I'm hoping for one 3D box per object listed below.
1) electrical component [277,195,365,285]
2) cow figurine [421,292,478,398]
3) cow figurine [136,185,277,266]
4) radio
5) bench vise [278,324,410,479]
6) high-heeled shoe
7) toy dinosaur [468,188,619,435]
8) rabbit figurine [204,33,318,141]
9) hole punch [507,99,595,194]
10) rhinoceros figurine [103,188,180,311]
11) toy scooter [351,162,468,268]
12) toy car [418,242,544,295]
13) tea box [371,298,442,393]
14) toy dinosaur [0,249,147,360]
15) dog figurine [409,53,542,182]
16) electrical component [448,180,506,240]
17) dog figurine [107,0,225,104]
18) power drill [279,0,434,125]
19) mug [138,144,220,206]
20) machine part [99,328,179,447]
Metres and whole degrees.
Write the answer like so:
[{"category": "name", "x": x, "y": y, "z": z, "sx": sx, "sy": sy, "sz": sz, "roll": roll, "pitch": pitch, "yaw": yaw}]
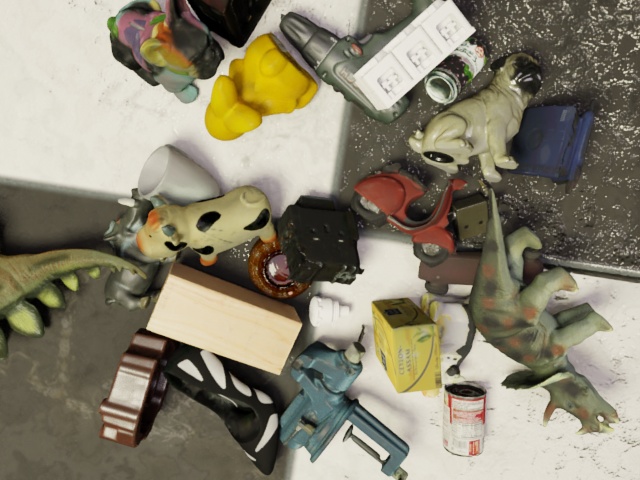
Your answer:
[{"category": "electrical component", "x": -0.002, "y": -0.002, "z": 0.811, "sx": 0.115, "sy": 0.058, "sz": 0.134, "roll": 4, "pitch": 58, "yaw": -29}, {"category": "cow figurine", "x": 0.209, "y": 0.173, "z": 0.873, "sx": 0.098, "sy": 0.068, "sz": 0.167, "roll": 4, "pitch": 97, "yaw": -10}, {"category": "cow figurine", "x": -0.163, "y": -0.023, "z": 0.767, "sx": 0.195, "sy": 0.127, "sz": 0.085, "roll": -19, "pitch": 61, "yaw": -12}, {"category": "radio", "x": -0.112, "y": -0.347, "z": 0.716, "sx": 0.073, "sy": 0.229, "sz": 0.131, "roll": 31, "pitch": 95, "yaw": -5}, {"category": "bench vise", "x": 0.049, "y": 0.275, "z": 0.837, "sx": 0.241, "sy": 0.129, "sz": 0.223, "roll": 38, "pitch": 101, "yaw": 11}, {"category": "high-heeled shoe", "x": -0.147, "y": 0.268, "z": 0.818, "sx": 0.086, "sy": 0.145, "sz": 0.248, "roll": -21, "pitch": 88, "yaw": 34}, {"category": "toy dinosaur", "x": 0.305, "y": 0.118, "z": 0.816, "sx": 0.192, "sy": 0.131, "sz": 0.404, "roll": -41, "pitch": 102, "yaw": 12}, {"category": "rabbit figurine", "x": -0.101, "y": -0.202, "z": 0.785, "sx": 0.173, "sy": 0.162, "sz": 0.121, "roll": -36, "pitch": 108, "yaw": 19}, {"category": "hole punch", "x": 0.353, "y": -0.147, "z": 0.824, "sx": 0.092, "sy": 0.116, "sz": 0.142, "roll": 16, "pitch": 95, "yaw": 4}, {"category": "rhinoceros figurine", "x": -0.280, "y": 0.015, "z": 0.829, "sx": 0.112, "sy": 0.073, "sz": 0.190, "roll": 16, "pitch": 97, "yaw": 6}, {"category": "toy scooter", "x": 0.145, "y": -0.058, "z": 0.820, "sx": 0.184, "sy": 0.075, "sz": 0.135, "roll": 37, "pitch": 97, "yaw": 15}, {"category": "toy car", "x": 0.258, "y": 0.045, "z": 0.866, "sx": 0.202, "sy": 0.053, "sz": 0.089, "roll": 3, "pitch": 116, "yaw": -3}, {"category": "tea box", "x": 0.126, "y": 0.153, "z": 0.812, "sx": 0.068, "sy": 0.170, "sz": 0.098, "roll": -6, "pitch": 95, "yaw": -5}, {"category": "toy dinosaur", "x": -0.492, "y": 0.073, "z": 0.799, "sx": 0.472, "sy": 0.105, "sz": 0.198, "roll": -19, "pitch": 104, "yaw": 12}, {"category": "dog figurine", "x": 0.240, "y": -0.204, "z": 0.827, "sx": 0.172, "sy": 0.121, "sz": 0.190, "roll": 15, "pitch": 81, "yaw": -8}, {"category": "electrical component", "x": 0.240, "y": -0.047, "z": 0.862, "sx": 0.102, "sy": 0.045, "sz": 0.078, "roll": -22, "pitch": 125, "yaw": 2}, {"category": "dog figurine", "x": -0.216, "y": -0.273, "z": 0.725, "sx": 0.191, "sy": 0.219, "sz": 0.108, "roll": 31, "pitch": 90, "yaw": -7}, {"category": "power drill", "x": 0.083, "y": -0.307, "z": 0.806, "sx": 0.207, "sy": 0.086, "sz": 0.232, "roll": -43, "pitch": 98, "yaw": -2}, {"category": "mug", "x": -0.208, "y": -0.089, "z": 0.811, "sx": 0.081, "sy": 0.110, "sz": 0.107, "roll": -38, "pitch": 135, "yaw": 24}, {"category": "machine part", "x": -0.265, "y": 0.213, "z": 0.798, "sx": 0.056, "sy": 0.179, "sz": 0.179, "roll": 16, "pitch": 95, "yaw": -1}]
